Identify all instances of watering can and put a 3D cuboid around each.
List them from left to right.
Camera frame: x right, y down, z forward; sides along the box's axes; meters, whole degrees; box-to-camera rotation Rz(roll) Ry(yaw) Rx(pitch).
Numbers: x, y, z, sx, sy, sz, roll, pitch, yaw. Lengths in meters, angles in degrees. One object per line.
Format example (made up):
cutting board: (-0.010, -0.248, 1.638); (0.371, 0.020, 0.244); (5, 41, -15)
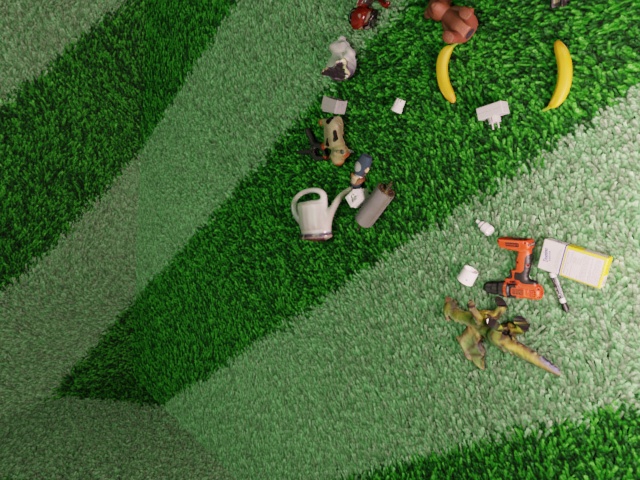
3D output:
watering can: (0.006, -0.105, 2.092); (0.346, 0.104, 0.224); (-3, 95, 45)

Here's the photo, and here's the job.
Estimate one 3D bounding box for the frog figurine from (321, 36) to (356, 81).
frog figurine: (0.079, -0.692, 1.971); (0.135, 0.122, 0.163); (-40, 32, 49)

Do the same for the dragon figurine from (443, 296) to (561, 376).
dragon figurine: (0.545, 0.324, 1.648); (0.417, 0.123, 0.237); (51, 144, 30)
